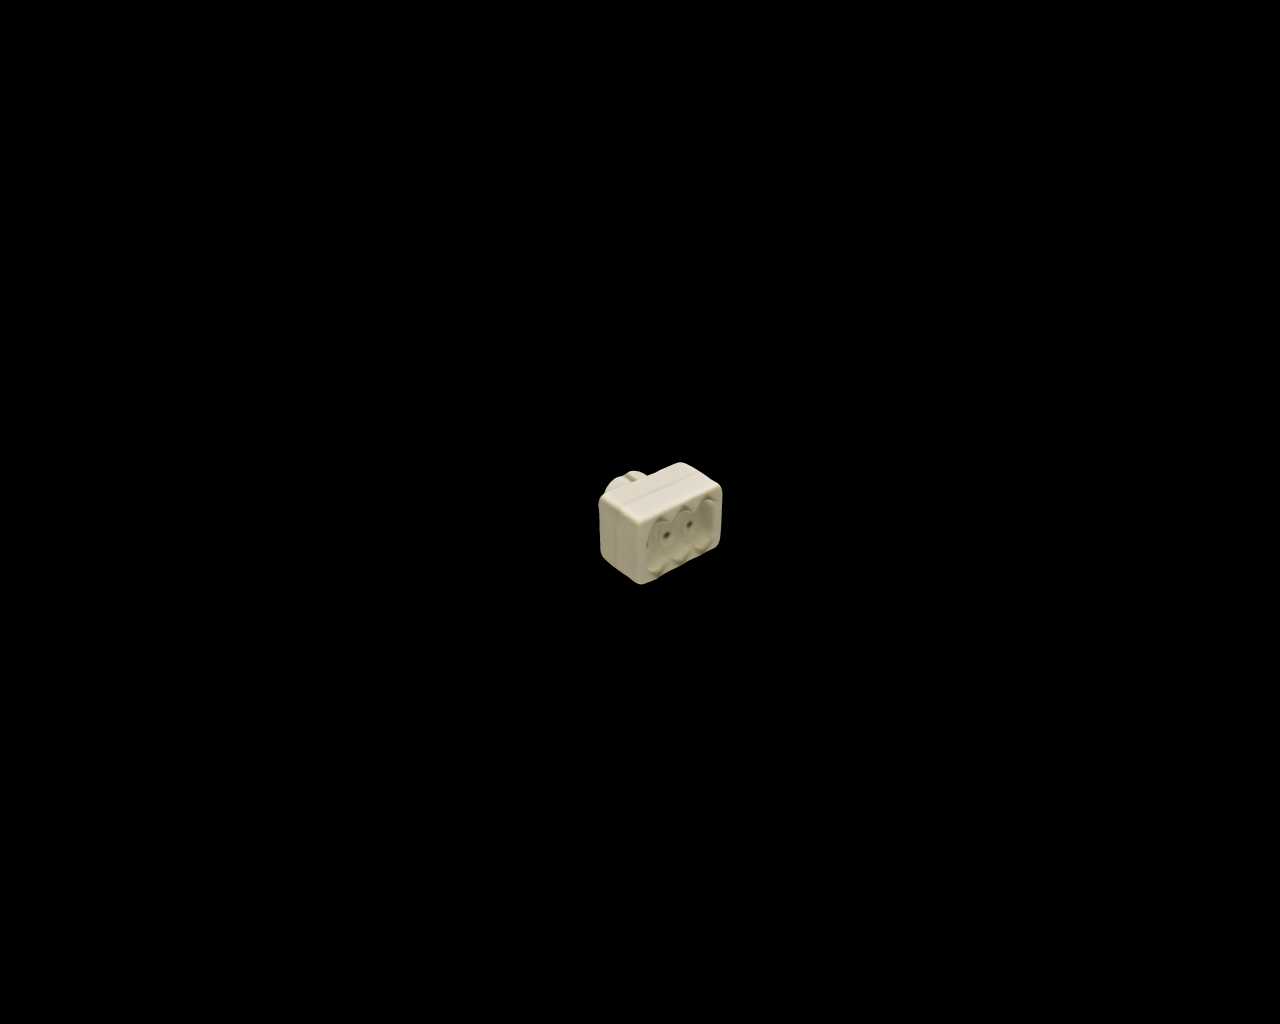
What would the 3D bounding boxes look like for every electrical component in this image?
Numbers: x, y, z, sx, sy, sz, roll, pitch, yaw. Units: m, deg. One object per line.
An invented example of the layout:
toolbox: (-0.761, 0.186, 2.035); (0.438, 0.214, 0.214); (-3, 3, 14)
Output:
electrical component: (0.001, -0.003, 0.650); (0.066, 0.047, 0.077); (-24, 41, -31)
